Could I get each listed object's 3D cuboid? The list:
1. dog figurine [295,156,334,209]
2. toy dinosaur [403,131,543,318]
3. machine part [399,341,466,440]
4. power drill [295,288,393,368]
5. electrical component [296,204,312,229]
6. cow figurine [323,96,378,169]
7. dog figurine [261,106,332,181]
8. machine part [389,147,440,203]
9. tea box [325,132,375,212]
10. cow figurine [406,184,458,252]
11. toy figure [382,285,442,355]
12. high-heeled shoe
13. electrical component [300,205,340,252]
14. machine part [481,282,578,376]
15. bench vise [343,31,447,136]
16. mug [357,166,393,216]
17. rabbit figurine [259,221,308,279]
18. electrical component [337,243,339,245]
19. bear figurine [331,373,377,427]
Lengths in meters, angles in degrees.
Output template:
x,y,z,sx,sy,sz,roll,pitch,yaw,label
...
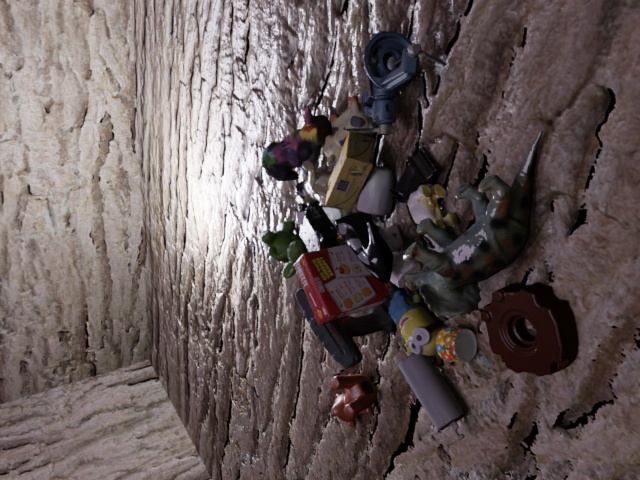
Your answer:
x,y,z,sx,sy,sz,roll,pitch,yaw,label
0.012,-0.121,1.447,0.190,0.121,0.172,111,140,-62,dog figurine
0.299,0.004,0.992,0.192,0.131,0.405,41,120,-12,toy dinosaur
0.255,0.340,1.226,0.243,0.079,0.079,58,143,26,machine part
0.070,0.192,1.346,0.232,0.207,0.086,59,138,23,power drill
-0.037,-0.066,1.577,0.078,0.045,0.102,-12,94,30,electrical component
0.071,-0.252,1.309,0.195,0.085,0.127,-31,68,56,cow figurine
-0.058,-0.256,1.428,0.219,0.191,0.108,114,142,-65,dog figurine
0.207,-0.132,1.177,0.084,0.039,0.138,58,142,19,machine part
0.070,-0.157,1.264,0.169,0.068,0.098,113,169,-48,tea box
0.237,-0.028,1.135,0.098,0.068,0.167,-34,72,56,cow figurine
0.218,0.181,1.229,0.082,0.089,0.180,90,158,-44,toy figure
0.104,0.014,1.262,0.249,0.086,0.145,-152,44,-75,high-heeled shoe
-0.003,-0.004,1.398,0.134,0.058,0.115,98,148,-49,electrical component
0.382,0.164,0.987,0.180,0.056,0.179,26,123,50,machine part
0.147,-0.333,1.105,0.241,0.129,0.223,-173,93,-75,bench vise
0.134,-0.121,1.268,0.110,0.081,0.107,-105,24,-72,mug
-0.095,0.036,1.626,0.170,0.121,0.158,20,124,56,rabbit figurine
0.015,0.029,1.498,0.119,0.075,0.047,57,143,34,electrical component
0.074,0.454,1.504,0.195,0.132,0.120,-54,53,43,bear figurine
